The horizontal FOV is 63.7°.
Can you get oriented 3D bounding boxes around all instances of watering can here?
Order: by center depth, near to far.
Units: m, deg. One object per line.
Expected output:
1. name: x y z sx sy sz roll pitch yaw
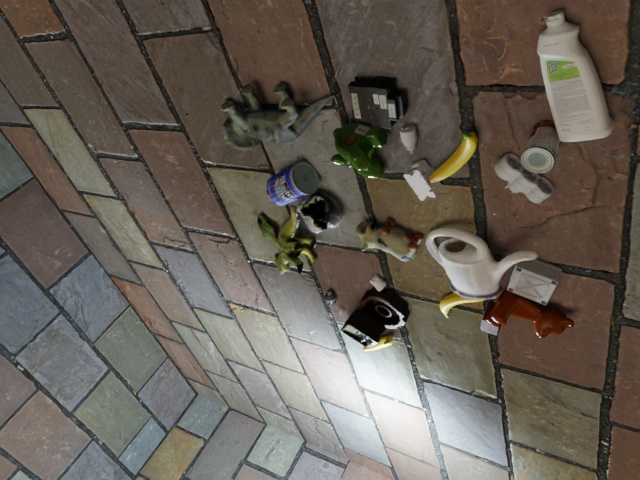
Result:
1. watering can: 0.433 0.071 1.380 0.349 0.105 0.220 17 142 50

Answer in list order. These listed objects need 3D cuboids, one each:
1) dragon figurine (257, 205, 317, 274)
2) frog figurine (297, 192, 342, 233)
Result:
1. dragon figurine: -0.137 -0.014 1.808 0.245 0.124 0.400 25 142 30
2. frog figurine: 0.005 -0.082 1.628 0.138 0.123 0.158 17 177 13
